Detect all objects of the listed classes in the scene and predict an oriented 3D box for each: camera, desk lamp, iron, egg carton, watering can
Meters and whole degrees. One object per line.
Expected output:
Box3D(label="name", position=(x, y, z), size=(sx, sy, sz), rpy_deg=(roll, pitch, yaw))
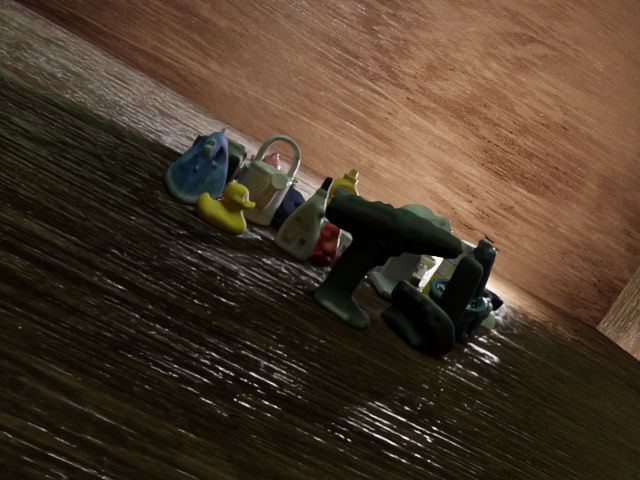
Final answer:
Box3D(label="camera", position=(-0.269, -0.232, 1.526), size=(0.137, 0.101, 0.143), rpy_deg=(28, 11, -13))
Box3D(label="desk lamp", position=(0.209, 0.027, 1.298), size=(0.118, 0.213, 0.203), rpy_deg=(27, 11, -14))
Box3D(label="iron", position=(-0.233, -0.159, 1.162), size=(0.119, 0.141, 0.258), rpy_deg=(28, 10, -11))
Box3D(label="egg carton", position=(0.362, 0.176, 1.415), size=(0.150, 0.069, 0.107), rpy_deg=(33, 11, 15))
Box3D(label="watering can", position=(-0.107, -0.132, 1.236), size=(0.101, 0.194, 0.172), rpy_deg=(20, 14, -43))

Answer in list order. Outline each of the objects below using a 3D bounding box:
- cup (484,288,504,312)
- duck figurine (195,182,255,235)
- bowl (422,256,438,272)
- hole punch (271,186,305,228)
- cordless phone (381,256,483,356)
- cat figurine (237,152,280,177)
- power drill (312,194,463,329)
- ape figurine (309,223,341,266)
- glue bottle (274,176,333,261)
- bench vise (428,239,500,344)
Box3D(label="cup", position=(0.422, 0.177, 1.506), size=(0.091, 0.095, 0.118), rpy_deg=(31, 10, 7))
Box3D(label="duck figurine", position=(-0.170, -0.067, 1.055), size=(0.105, 0.086, 0.077), rpy_deg=(26, 11, -21))
Box3D(label="bowl", position=(0.261, 0.054, 1.701), size=(0.167, 0.074, 0.167), rpy_deg=(29, 10, -5))
Box3D(label="hole punch", position=(-0.063, -0.066, 1.332), size=(0.100, 0.091, 0.109), rpy_deg=(37, 12, 33))
Box3D(label="cordless phone", position=(0.209, 0.099, 1.034), size=(0.094, 0.185, 0.147), rpy_deg=(20, 14, -43))
Box3D(label="cat figurine", position=(-0.167, -0.212, 1.663), size=(0.067, 0.117, 0.128), rpy_deg=(37, 12, 34))
Box3D(label="power drill", position=(0.088, 0.035, 0.939), size=(0.229, 0.208, 0.076), rpy_deg=(34, 11, 20))
Box3D(label="ape figurine", position=(0.011, 0.004, 1.197), size=(0.076, 0.092, 0.077), rpy_deg=(27, 11, -17))
Box3D(label="glue bottle", position=(-0.020, -0.048, 1.135), size=(0.078, 0.173, 0.037), rpy_deg=(33, 11, 19))
Box3D(label="bench vise", position=(0.306, 0.101, 1.195), size=(0.121, 0.219, 0.208), rpy_deg=(35, 11, 25))
